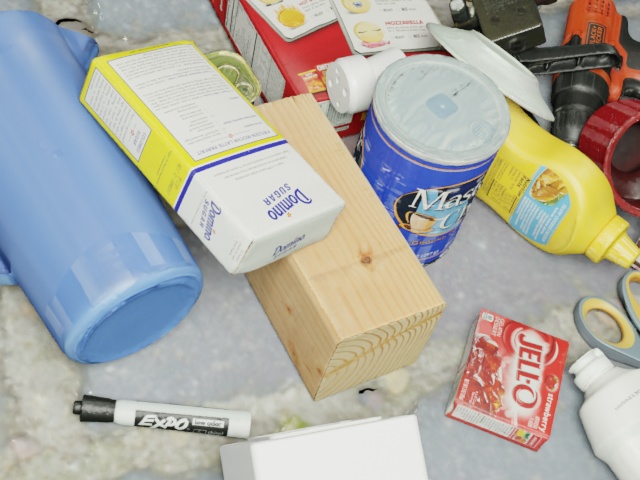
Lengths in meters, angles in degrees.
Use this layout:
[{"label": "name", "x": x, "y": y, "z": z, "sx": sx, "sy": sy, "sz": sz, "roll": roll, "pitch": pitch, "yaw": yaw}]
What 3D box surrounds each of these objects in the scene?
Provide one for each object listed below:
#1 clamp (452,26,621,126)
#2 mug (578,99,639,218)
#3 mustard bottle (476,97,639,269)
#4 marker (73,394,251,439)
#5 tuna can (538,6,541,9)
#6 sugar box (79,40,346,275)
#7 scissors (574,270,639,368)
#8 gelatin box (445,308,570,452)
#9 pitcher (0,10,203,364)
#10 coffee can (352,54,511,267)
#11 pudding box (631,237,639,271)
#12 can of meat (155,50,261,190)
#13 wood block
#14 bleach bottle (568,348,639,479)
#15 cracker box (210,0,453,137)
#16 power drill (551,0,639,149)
[{"label": "clamp", "x": 0.165, "y": -0.140, "z": 0.948, "sx": 0.172, "sy": 0.039, "sz": 0.120, "roll": 19, "pitch": 67, "yaw": 29}, {"label": "mug", "x": 0.278, "y": -0.071, "z": 0.892, "sx": 0.117, "sy": 0.093, "sz": 0.081, "roll": 4, "pitch": 16, "yaw": -9}, {"label": "mustard bottle", "x": 0.177, "y": -0.044, "z": 0.864, "sx": 0.192, "sy": 0.096, "sz": 0.058, "roll": 41, "pitch": 55, "yaw": 17}, {"label": "marker", "x": -0.108, "y": 0.121, "z": 0.731, "sx": 0.121, "sy": 0.020, "sz": 0.020, "roll": 7, "pitch": 54, "yaw": -8}, {"label": "tuna can", "x": 0.190, "y": -0.230, "z": 1.005, "sx": 0.034, "sy": 0.086, "sz": 0.086, "roll": 34, "pitch": 55, "yaw": 9}, {"label": "sugar box", "x": -0.074, "y": -0.060, "z": 0.727, "sx": 0.093, "sy": 0.048, "sz": 0.176, "roll": -22, "pitch": 65, "yaw": -43}, {"label": "scissors", "x": 0.261, "y": 0.111, "z": 0.824, "sx": 0.096, "sy": 0.016, "sz": 0.202, "roll": -3, "pitch": 56, "yaw": -13}, {"label": "gelatin box", "x": 0.141, "y": 0.102, "z": 0.794, "sx": 0.073, "sy": 0.030, "sz": 0.089, "roll": 22, "pitch": 54, "yaw": 3}, {"label": "pitcher", "x": -0.196, "y": -0.030, "z": 0.759, "sx": 0.144, "sy": 0.149, "sz": 0.243, "roll": -2, "pitch": 51, "yaw": -56}, {"label": "coffee can", "x": 0.076, "y": -0.058, "z": 0.823, "sx": 0.102, "sy": 0.140, "sz": 0.103, "roll": 6, "pitch": 54, "yaw": -9}, {"label": "pudding box", "x": 0.322, "y": 0.003, "z": 0.899, "sx": 0.090, "sy": 0.039, "sz": 0.113, "roll": 36, "pitch": 55, "yaw": 14}, {"label": "can of meat", "x": -0.103, "y": -0.093, "z": 0.843, "sx": 0.102, "sy": 0.084, "sz": 0.057, "roll": -21, "pitch": 62, "yaw": -25}, {"label": "wood block", "x": -0.005, "y": 0.001, "z": 0.796, "sx": 0.090, "sy": 0.090, "sz": 0.206, "roll": -17, "pitch": 61, "yaw": -24}, {"label": "bleach bottle", "x": 0.278, "y": 0.175, "z": 0.755, "sx": 0.102, "sy": 0.068, "sz": 0.251, "roll": -26, "pitch": 63, "yaw": -28}, {"label": "cracker box", "x": 0.008, "y": -0.192, "z": 0.947, "sx": 0.164, "sy": 0.072, "sz": 0.214, "roll": -16, "pitch": 60, "yaw": -22}, {"label": "power drill", "x": 0.306, "y": -0.134, "z": 0.980, "sx": 0.187, "sy": 0.057, "sz": 0.184, "roll": 17, "pitch": 61, "yaw": -2}]
